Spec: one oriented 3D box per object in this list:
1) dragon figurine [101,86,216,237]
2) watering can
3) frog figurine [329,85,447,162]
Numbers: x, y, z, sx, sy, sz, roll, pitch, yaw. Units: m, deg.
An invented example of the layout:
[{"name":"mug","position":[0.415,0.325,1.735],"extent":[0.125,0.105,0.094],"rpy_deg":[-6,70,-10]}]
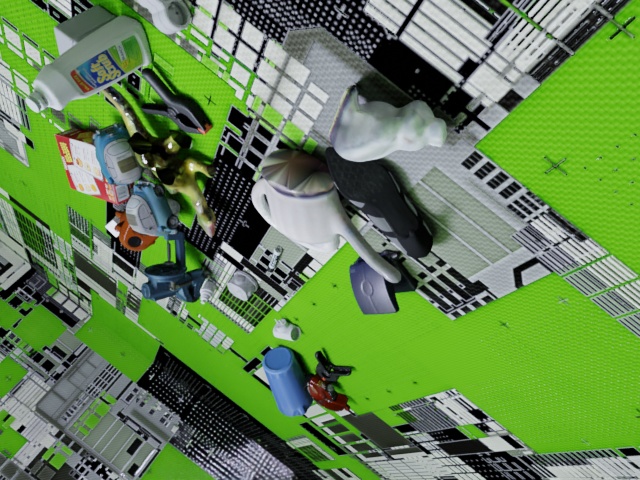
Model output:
[{"name":"dragon figurine","position":[-0.374,-0.177,1.211],"extent":[0.410,0.124,0.239],"rpy_deg":[49,155,-1]},{"name":"watering can","position":[0.003,-0.049,0.983],"extent":[0.350,0.106,0.219],"rpy_deg":[24,145,25]},{"name":"frog figurine","position":[0.099,-0.157,0.757],"extent":[0.159,0.123,0.137],"rpy_deg":[26,179,2]}]
